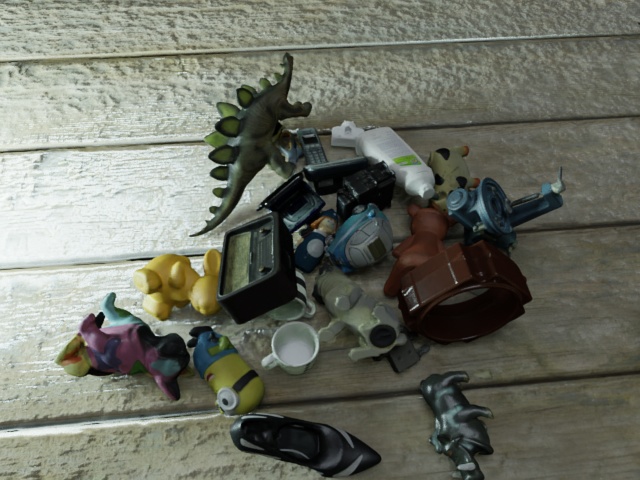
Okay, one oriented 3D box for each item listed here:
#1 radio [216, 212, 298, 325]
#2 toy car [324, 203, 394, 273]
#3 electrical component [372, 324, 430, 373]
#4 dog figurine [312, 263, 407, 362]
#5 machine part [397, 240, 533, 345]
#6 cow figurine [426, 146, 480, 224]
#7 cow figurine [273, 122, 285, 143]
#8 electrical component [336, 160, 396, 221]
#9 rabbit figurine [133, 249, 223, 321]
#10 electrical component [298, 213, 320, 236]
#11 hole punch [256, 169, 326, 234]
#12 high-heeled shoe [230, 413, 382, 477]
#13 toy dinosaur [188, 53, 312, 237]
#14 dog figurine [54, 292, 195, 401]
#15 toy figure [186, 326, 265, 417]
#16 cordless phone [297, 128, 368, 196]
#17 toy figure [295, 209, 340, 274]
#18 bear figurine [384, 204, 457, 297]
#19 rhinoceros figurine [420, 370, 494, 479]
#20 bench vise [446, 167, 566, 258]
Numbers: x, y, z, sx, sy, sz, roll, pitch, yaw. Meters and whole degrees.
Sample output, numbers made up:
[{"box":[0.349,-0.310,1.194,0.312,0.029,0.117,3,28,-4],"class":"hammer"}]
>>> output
[{"box":[-0.118,0.045,1.030,0.131,0.073,0.230,-24,33,10],"class":"radio"},{"box":[0.092,0.002,1.095,0.162,0.109,0.103,-39,26,-20],"class":"toy car"},{"box":[0.149,0.204,1.021,0.102,0.045,0.078,-33,92,-18],"class":"electrical component"},{"box":[0.073,0.125,1.024,0.172,0.121,0.191,34,17,-13],"class":"dog figurine"},{"box":[0.260,0.104,0.974,0.201,0.201,0.087,-36,42,28],"class":"machine part"},{"box":[0.289,-0.124,1.214,0.127,0.085,0.195,-1,59,-9],"class":"cow figurine"},{"box":[-0.166,-0.242,1.289,0.098,0.068,0.167,39,67,16],"class":"cow figurine"},{"box":[0.097,-0.096,1.171,0.134,0.114,0.058,-29,58,-17],"class":"electrical component"},{"box":[-0.244,0.094,1.038,0.173,0.121,0.162,15,33,31],"class":"rabbit figurine"},{"box":[-0.011,-0.042,1.188,0.094,0.021,0.063,-21,60,-14],"class":"electrical component"},{"box":[-0.059,-0.082,1.161,0.142,0.116,0.092,-43,105,0],"class":"hole punch"},{"box":[-0.020,0.326,0.873,0.249,0.145,0.086,4,58,3],"class":"high-heeled shoe"},{"box":[-0.154,-0.210,1.199,0.198,0.105,0.471,20,83,-25],"class":"toy dinosaur"},{"box":[-0.337,0.213,0.964,0.219,0.191,0.108,39,21,-5],"class":"dog figurine"},{"box":[-0.171,0.232,0.970,0.089,0.082,0.180,-29,60,-17],"class":"toy figure"},{"box":[0.023,-0.202,1.260,0.147,0.088,0.184,-11,54,-9],"class":"cordless phone"},{"box":[-0.002,-0.002,1.131,0.058,0.064,0.154,13,66,46],"class":"toy figure"},{"box":[0.211,0.022,1.115,0.120,0.131,0.196,14,39,6],"class":"bear figurine"},{"box":[0.238,0.318,0.929,0.112,0.073,0.190,-13,58,-12],"class":"rhinoceros figurine"},{"box":[0.380,-0.050,1.072,0.223,0.241,0.129,41,46,-26],"class":"bench vise"}]
